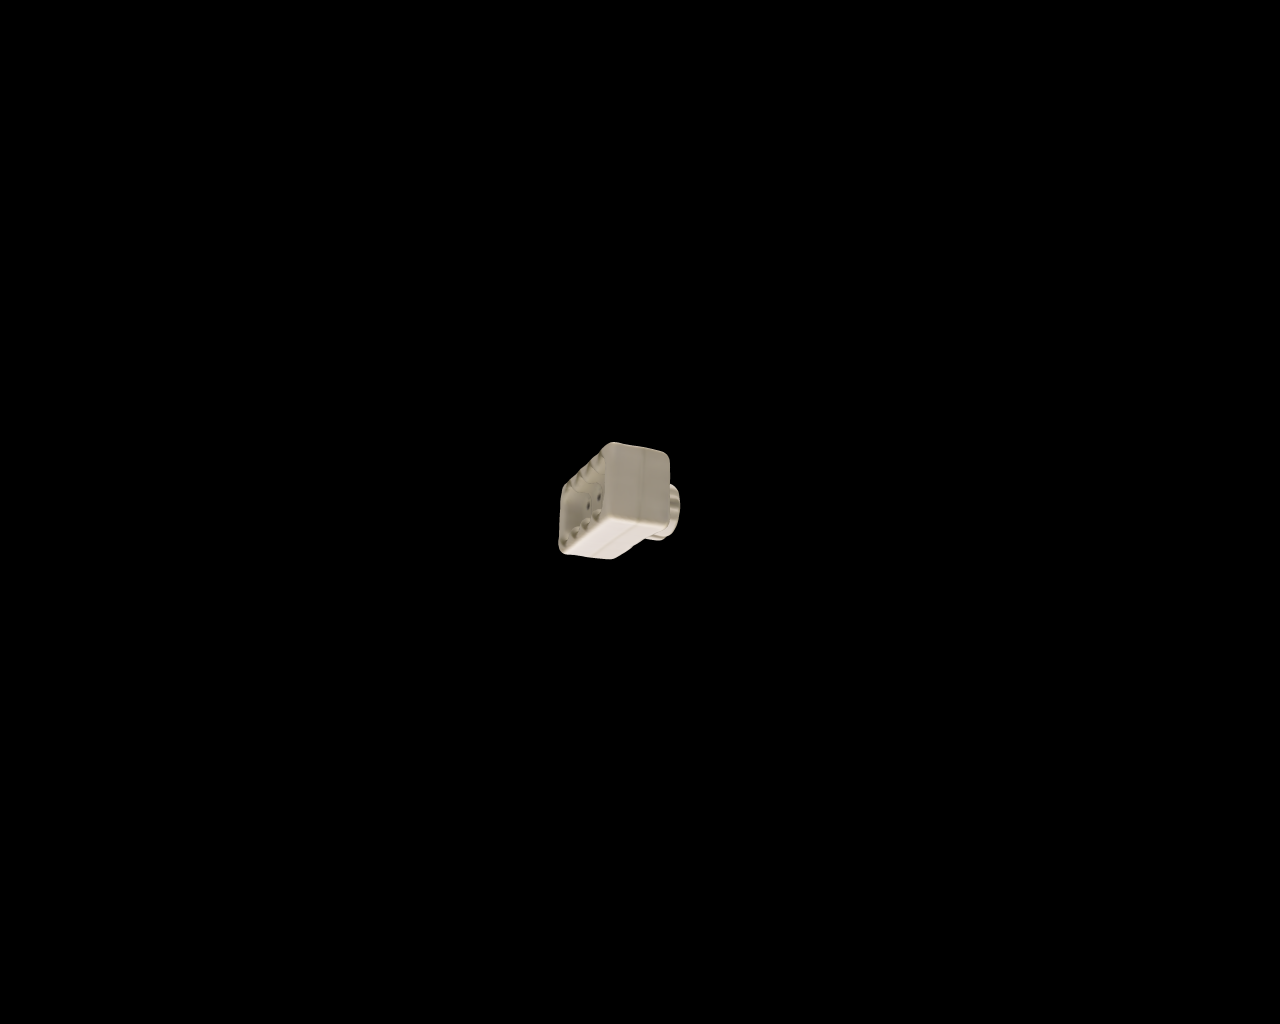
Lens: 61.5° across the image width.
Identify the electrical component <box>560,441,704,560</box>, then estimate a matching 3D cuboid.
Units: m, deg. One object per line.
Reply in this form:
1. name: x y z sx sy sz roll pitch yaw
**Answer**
1. electrical component: 0.001 -0.003 0.650 0.076 0.047 0.083 8 -20 -22
